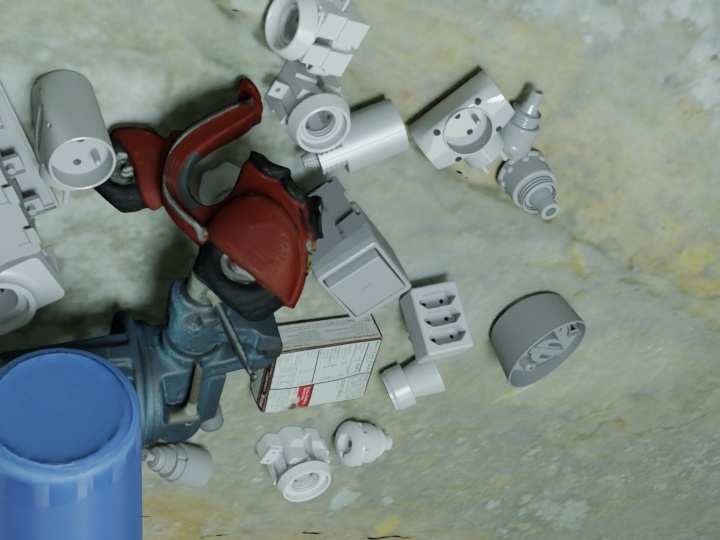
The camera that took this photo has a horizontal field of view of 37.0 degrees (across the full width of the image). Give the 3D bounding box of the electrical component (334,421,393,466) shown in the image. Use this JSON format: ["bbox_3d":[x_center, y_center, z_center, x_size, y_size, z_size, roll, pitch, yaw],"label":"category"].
[{"bbox_3d":[0.007,0.185,1.151,0.062,0.048,0.048,6,130,-42],"label":"electrical component"}]

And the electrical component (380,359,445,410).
[{"bbox_3d":[0.054,0.114,1.100,0.055,0.045,0.045,-24,140,-3],"label":"electrical component"}]

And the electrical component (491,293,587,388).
[{"bbox_3d":[0.186,0.074,1.113,0.099,0.064,0.099,-15,139,-14],"label":"electrical component"}]

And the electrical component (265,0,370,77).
[{"bbox_3d":[-0.032,-0.168,0.754,0.055,0.048,0.066,3,132,-41],"label":"electrical component"}]

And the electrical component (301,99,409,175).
[{"bbox_3d":[-0.007,-0.099,0.841,0.081,0.043,0.043,-22,140,-6],"label":"electrical component"}]

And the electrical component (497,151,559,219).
[{"bbox_3d":[0.153,-0.071,0.944,0.048,0.062,0.048,-15,139,-14],"label":"electrical component"}]

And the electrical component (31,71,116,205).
[{"bbox_3d":[-0.198,-0.081,0.731,0.043,0.077,0.079,-2,134,-27],"label":"electrical component"}]

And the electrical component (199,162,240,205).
[{"bbox_3d":[-0.098,-0.050,0.830,0.043,0.062,0.043,-15,138,-14],"label":"electrical component"}]

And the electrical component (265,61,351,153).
[{"bbox_3d":[-0.036,-0.120,0.795,0.066,0.055,0.048,14,125,-38],"label":"electrical component"}]

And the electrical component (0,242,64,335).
[{"bbox_3d":[-0.274,0.011,0.803,0.089,0.055,0.050,-25,140,-2],"label":"electrical component"}]

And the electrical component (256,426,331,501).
[{"bbox_3d":[-0.064,0.203,1.120,0.078,0.057,0.058,12,126,-37],"label":"electrical component"}]

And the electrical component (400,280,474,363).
[{"bbox_3d":[0.068,0.054,1.035,0.047,0.065,0.076,-11,167,-18],"label":"electrical component"}]

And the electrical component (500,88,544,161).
[{"bbox_3d":[0.135,-0.124,0.900,0.035,0.035,0.061,2,131,-30],"label":"electrical component"}]

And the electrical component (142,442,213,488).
[{"bbox_3d":[-0.181,0.189,1.056,0.078,0.040,0.040,25,118,-43],"label":"electrical component"}]

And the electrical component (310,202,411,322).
[{"bbox_3d":[0.000,0.000,0.937,0.062,0.061,0.096,-33,140,7],"label":"electrical component"}]

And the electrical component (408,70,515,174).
[{"bbox_3d":[0.092,-0.110,0.876,0.077,0.044,0.079,-37,124,11],"label":"electrical component"}]

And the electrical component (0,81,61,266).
[{"bbox_3d":[-0.259,-0.063,0.728,0.079,0.063,0.121,-20,139,-8],"label":"electrical component"}]
